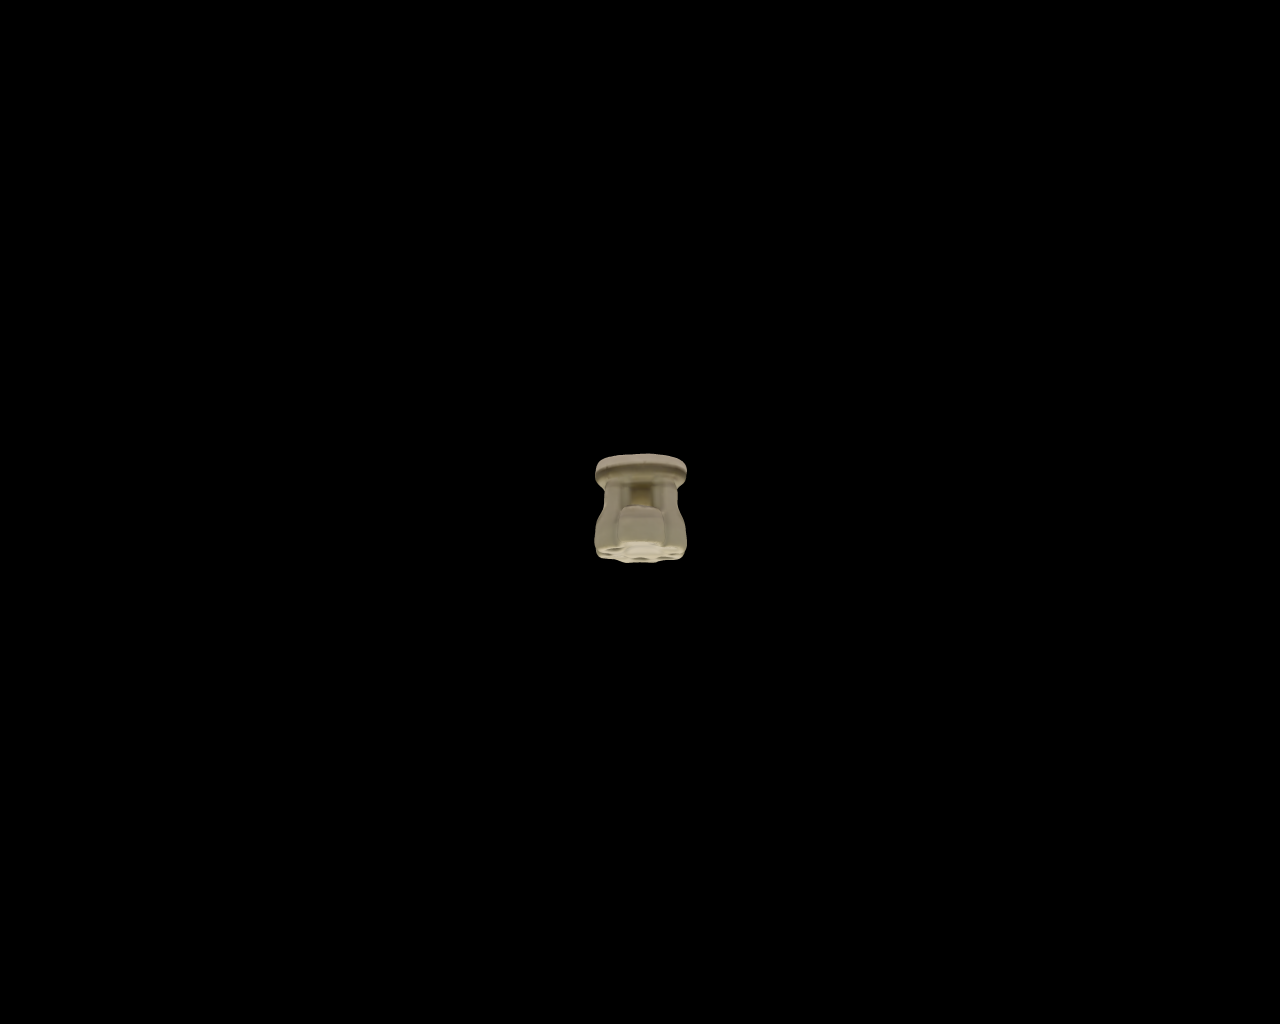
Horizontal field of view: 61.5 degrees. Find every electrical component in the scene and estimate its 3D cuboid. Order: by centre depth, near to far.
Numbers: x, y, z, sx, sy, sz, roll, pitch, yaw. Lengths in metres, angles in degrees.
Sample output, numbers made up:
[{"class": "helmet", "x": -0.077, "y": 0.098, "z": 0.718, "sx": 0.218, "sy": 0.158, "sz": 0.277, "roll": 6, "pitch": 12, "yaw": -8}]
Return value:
[{"class": "electrical component", "x": 0.001, "y": -0.003, "z": 0.650, "sx": 0.058, "sy": 0.057, "sz": 0.078, "roll": 0, "pitch": -13, "yaw": 0}]
